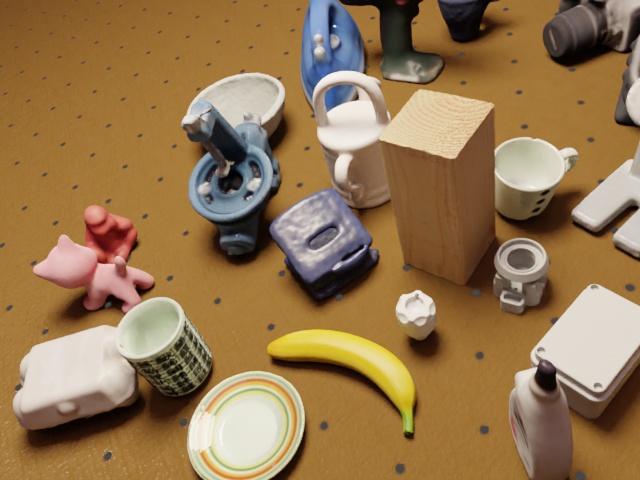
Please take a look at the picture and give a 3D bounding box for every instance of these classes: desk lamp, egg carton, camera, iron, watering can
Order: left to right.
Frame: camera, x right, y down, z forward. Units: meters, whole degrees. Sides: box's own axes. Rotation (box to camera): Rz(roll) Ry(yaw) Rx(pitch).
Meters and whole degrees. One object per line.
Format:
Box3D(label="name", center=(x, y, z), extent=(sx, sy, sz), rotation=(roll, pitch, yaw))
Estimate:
Box3D(label="egg carton", center=(-0.290, 0.167, 0.689), extent=(0.150, 0.069, 0.107), rotation=(-17, 48, 2))
Box3D(label="iron", center=(0.010, -0.327, 0.972), extent=(0.118, 0.142, 0.258), rotation=(-8, 49, 10))
Box3D(label="watering can", center=(0.047, -0.148, 0.772), extent=(0.101, 0.194, 0.172), rotation=(-13, 48, 6))
Box3D(label="camera", center=(0.416, -0.355, 0.900), extent=(0.137, 0.101, 0.143), rotation=(-24, 48, -4))
Box3D(label="desk lamp", center=(0.393, -0.122, 0.630), extent=(0.203, 0.214, 0.117), rotation=(-38, 50, -16))

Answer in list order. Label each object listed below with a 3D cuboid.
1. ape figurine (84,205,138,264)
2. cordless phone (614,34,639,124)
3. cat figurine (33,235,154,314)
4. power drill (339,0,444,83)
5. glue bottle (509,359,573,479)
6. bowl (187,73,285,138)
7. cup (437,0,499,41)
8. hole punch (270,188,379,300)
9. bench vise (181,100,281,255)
Box3D(label="ape figurine", center=(-0.312, -0.012, 0.834), extent=(0.078, 0.092, 0.076), rotation=(-32, 49, -11))
Box3D(label="cordless phone", center=(0.450, -0.251, 0.743), extent=(0.094, 0.185, 0.148), rotation=(10, 54, 24))
Box3D(label="cat figurine", center=(-0.308, 0.041, 0.770), extent=(0.127, 0.118, 0.067), rotation=(-1, 50, 17))
Box3D(label="power drill", center=(0.141, -0.361, 0.916), extent=(0.228, 0.209, 0.076), rotation=(15, 57, 28))
Box3D(label="glue bottle", center=(0.188, 0.146, 0.490), extent=(0.037, 0.173, 0.078), rotation=(-17, 48, 3))
Box3D(label="bowl", center=(-0.131, -0.200, 0.951), extent=(0.167, 0.075, 0.167), rotation=(-8, 49, 10))
Box3D(label="cup", center=(0.262, -0.398, 0.988), extent=(0.117, 0.095, 0.091), rotation=(-1, 50, 17))
Box3D(label="hole punch", center=(0.007, 0.003, 0.724), extent=(0.109, 0.091, 0.100), rotation=(-34, 49, -13))
Box3D(label="bench vise", center=(-0.131, -0.116, 0.781), extent=(0.121, 0.220, 0.207), rotation=(-16, 48, 3))
